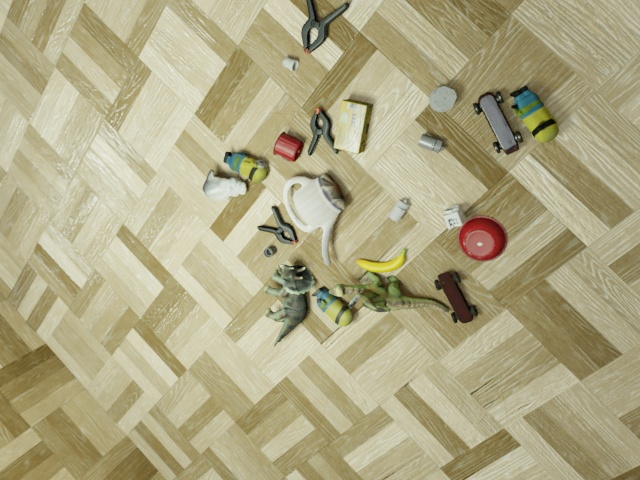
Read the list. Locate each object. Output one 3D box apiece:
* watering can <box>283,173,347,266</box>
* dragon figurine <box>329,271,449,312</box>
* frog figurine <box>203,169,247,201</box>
[{"bbox_3d":[0.006,-0.094,1.876,0.221,0.105,0.348,-33,89,28],"label":"watering can"},{"bbox_3d":[0.230,0.214,1.795,0.411,0.245,0.121,14,107,22],"label":"dragon figurine"},{"bbox_3d":[-0.371,-0.198,2.013,0.160,0.125,0.134,26,148,5],"label":"frog figurine"}]
